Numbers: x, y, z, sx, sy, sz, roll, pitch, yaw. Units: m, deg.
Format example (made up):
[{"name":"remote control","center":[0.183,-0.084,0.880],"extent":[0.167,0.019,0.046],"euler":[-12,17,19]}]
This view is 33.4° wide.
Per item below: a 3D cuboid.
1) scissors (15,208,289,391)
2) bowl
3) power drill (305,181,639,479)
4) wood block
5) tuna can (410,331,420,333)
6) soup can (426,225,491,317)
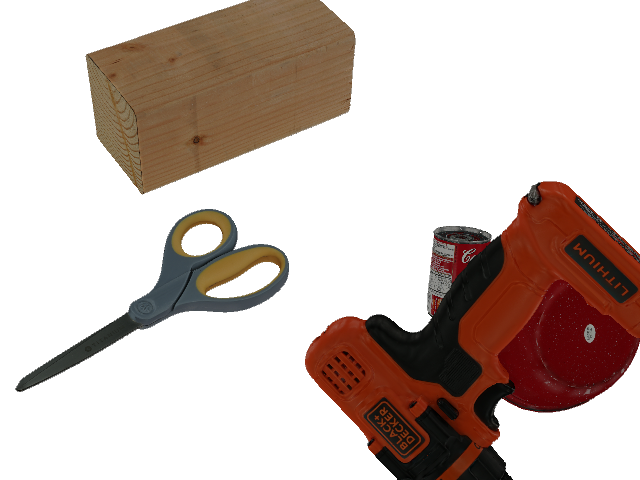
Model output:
[{"name":"scissors","center":[-0.118,0.032,0.715],"extent":[0.201,0.096,0.016],"euler":[-17,-37,-23]},{"name":"bowl","center":[0.206,0.071,0.879],"extent":[0.162,0.162,0.055],"euler":[0,7,-16]},{"name":"power drill","center":[0.110,0.074,0.598],"extent":[0.188,0.184,0.057],"euler":[-45,-2,16]},{"name":"wood block","center":[-0.081,-0.132,0.905],"extent":[0.205,0.091,0.090],"euler":[-24,52,-24]},{"name":"tuna can","center":[0.104,0.134,1.075],"extent":[0.034,0.086,0.086],"euler":[-6,-3,33]},{"name":"soup can","center":[0.163,0.040,1.264],"extent":[0.068,0.102,0.068],"euler":[3,15,-1]}]
